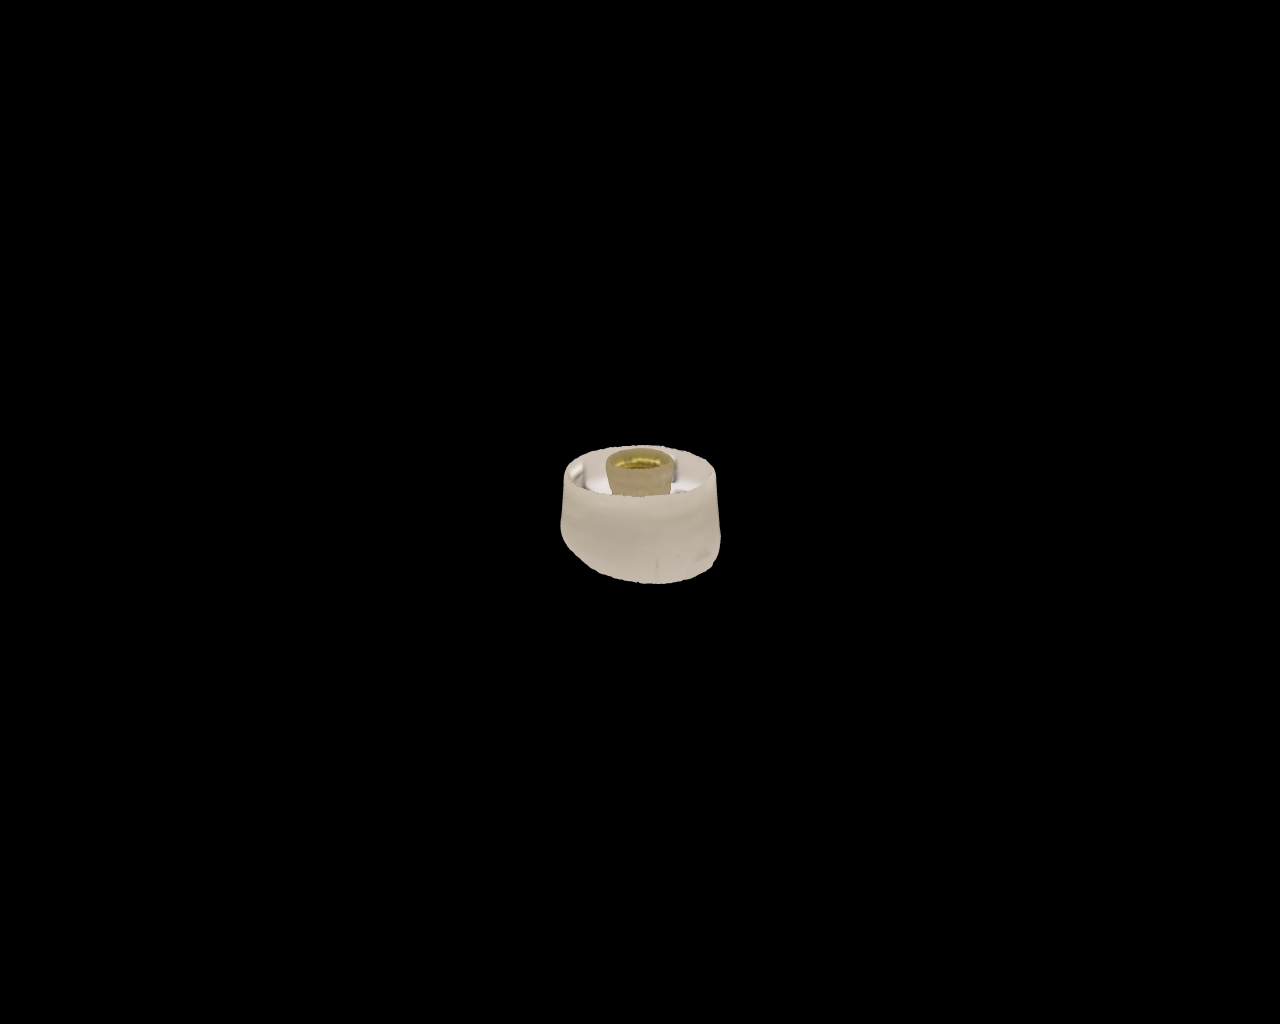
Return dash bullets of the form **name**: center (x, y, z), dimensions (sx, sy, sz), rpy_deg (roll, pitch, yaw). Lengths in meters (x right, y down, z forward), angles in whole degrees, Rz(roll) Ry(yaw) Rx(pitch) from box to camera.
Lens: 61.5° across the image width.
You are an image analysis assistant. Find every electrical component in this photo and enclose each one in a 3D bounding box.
- **electrical component**: center (0.001, -0.003, 0.650), dimensions (0.099, 0.064, 0.099), rpy_deg (0, 22, 0)
